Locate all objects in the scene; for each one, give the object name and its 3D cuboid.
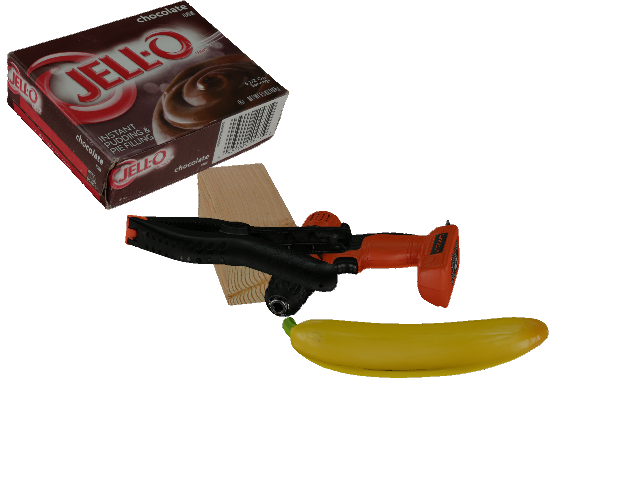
[{"bbox_3d":[0.046,0.027,1.125,0.188,0.057,0.184,5,31,15],"label":"power drill"},{"bbox_3d":[-0.088,-0.073,0.543,0.113,0.039,0.090,-26,60,-38],"label":"pudding box"},{"bbox_3d":[0.061,0.071,0.760,0.198,0.037,0.069,2,29,12],"label":"banana"},{"bbox_3d":[-0.092,-0.012,1.332,0.090,0.090,0.206,-6,29,-15],"label":"wood block"},{"bbox_3d":[-0.073,0.006,0.954,0.210,0.036,0.164,6,12,-2],"label":"clamp"}]
